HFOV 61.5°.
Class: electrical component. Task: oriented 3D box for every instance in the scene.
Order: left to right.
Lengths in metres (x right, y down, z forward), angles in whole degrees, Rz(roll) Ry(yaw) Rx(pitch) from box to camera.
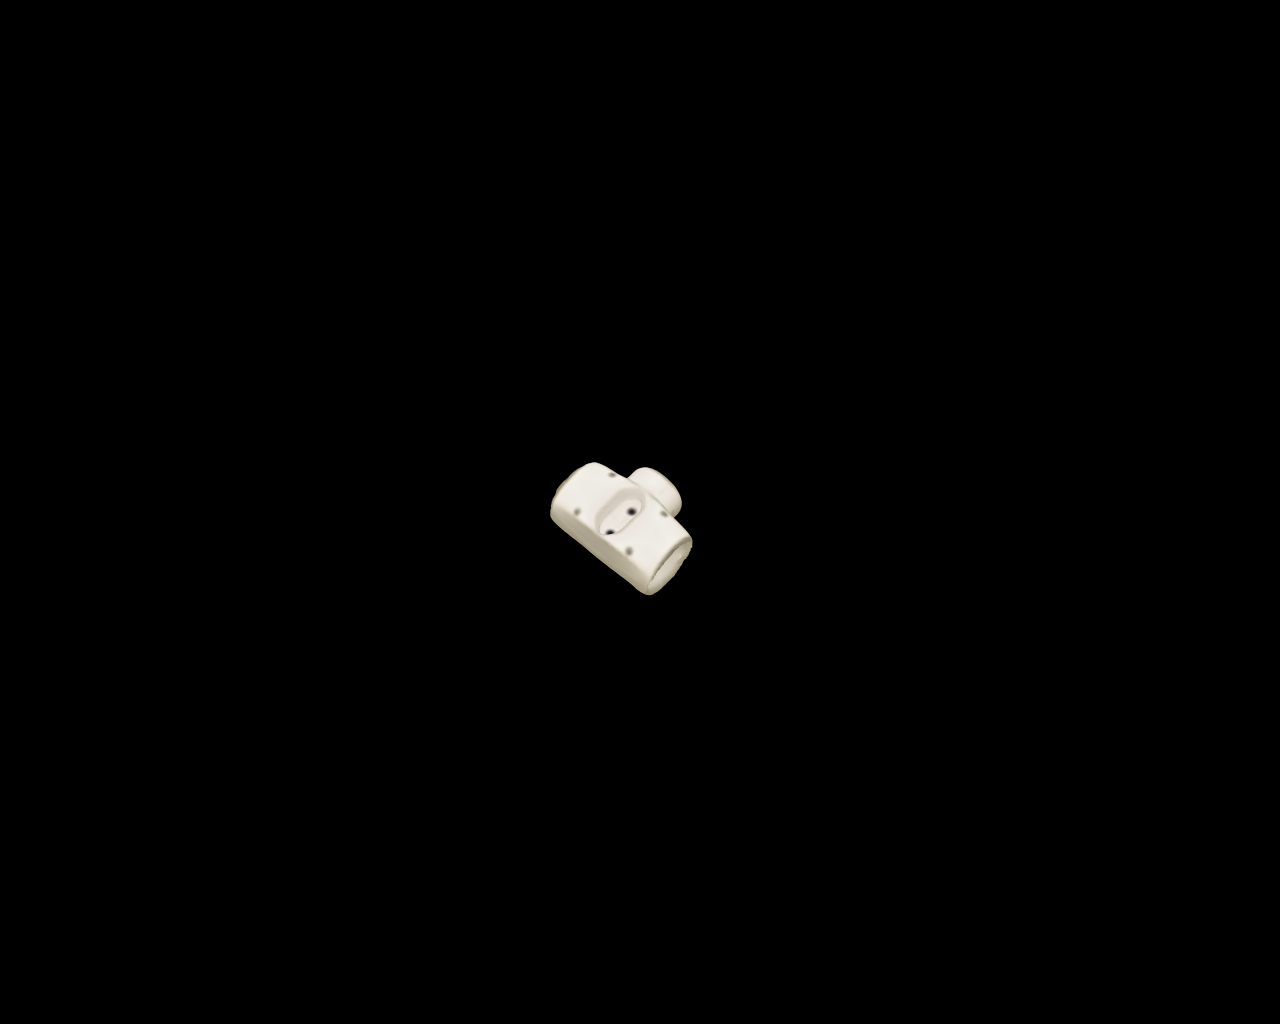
[{"bbox_3d":[0.001,-0.003,0.650,0.077,0.079,0.043,38,-21,18],"label":"electrical component"}]
